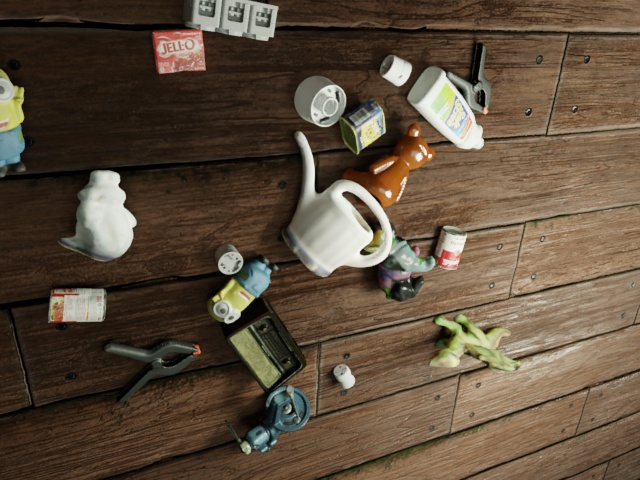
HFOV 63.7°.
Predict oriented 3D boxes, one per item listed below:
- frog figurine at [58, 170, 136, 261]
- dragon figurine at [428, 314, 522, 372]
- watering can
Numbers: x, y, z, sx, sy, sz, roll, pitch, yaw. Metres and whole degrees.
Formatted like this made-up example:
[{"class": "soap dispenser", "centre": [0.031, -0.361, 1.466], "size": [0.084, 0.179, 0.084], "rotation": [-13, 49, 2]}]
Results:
[{"class": "frog figurine", "centre": [-0.402, -0.046, 0.975], "size": [0.159, 0.124, 0.136], "rotation": [-62, 156, 2]}, {"class": "dragon figurine", "centre": [0.474, 0.319, 1.494], "size": [0.410, 0.246, 0.120], "rotation": [2, 109, -24]}, {"class": "watering can", "centre": [0.004, -0.059, 1.164], "size": [0.222, 0.105, 0.346], "rotation": [-41, 100, 14]}]
